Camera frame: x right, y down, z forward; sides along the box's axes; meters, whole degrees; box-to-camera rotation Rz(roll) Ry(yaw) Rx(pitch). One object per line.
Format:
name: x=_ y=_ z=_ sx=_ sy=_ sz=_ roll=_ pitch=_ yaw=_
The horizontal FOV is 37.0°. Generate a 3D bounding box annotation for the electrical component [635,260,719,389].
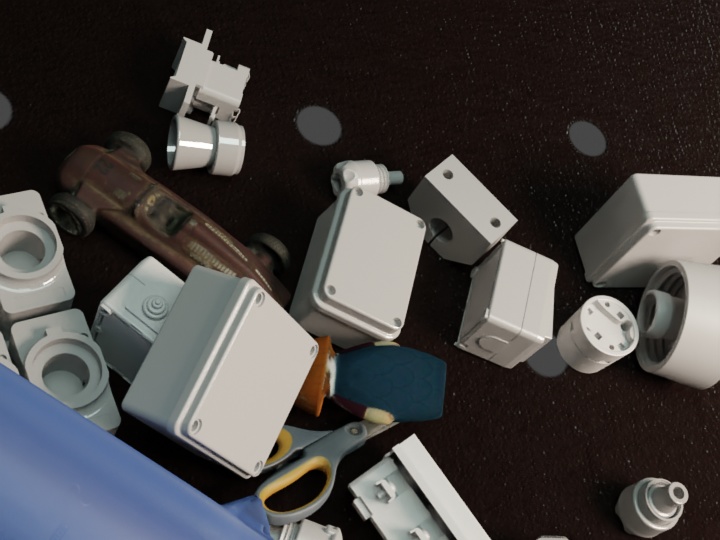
electrical component: x=0.272 y=0.043 z=0.917 sx=0.060 sy=0.108 sz=0.108 roll=13 pitch=59 yaw=-8

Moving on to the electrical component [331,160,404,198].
electrical component: x=0.008 y=-0.077 z=0.916 sx=0.061 sy=0.035 sz=0.035 roll=-7 pitch=66 yaw=-28

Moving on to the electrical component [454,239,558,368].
electrical component: x=0.126 y=0.025 z=0.892 sx=0.061 sy=0.061 sz=0.096 roll=23 pitch=57 yaw=-10

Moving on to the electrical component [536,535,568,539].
electrical component: x=0.139 y=0.233 z=0.771 sx=0.058 sy=0.057 sz=0.078 roll=0 pitch=82 yaw=9

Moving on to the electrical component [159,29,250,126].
electrical component: x=-0.128 y=-0.154 z=0.899 sx=0.064 sy=0.042 sz=0.081 roll=20 pitch=58 yaw=-16

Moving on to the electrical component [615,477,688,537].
electrical component: x=0.234 y=0.184 z=0.848 sx=0.043 sy=0.062 sz=0.043 roll=10 pitch=60 yaw=-17

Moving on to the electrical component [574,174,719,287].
electrical component: x=0.265 y=-0.033 z=0.952 sx=0.109 sy=0.108 sz=0.056 roll=0 pitch=60 yaw=-22

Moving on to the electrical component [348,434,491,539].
electrical component: x=0.048 y=0.187 z=0.769 sx=0.063 sy=0.078 sz=0.121 roll=-34 pitch=79 yaw=-10

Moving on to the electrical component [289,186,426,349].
electrical component: x=0.000 y=0.000 z=0.850 sx=0.078 sy=0.057 sz=0.113 roll=27 pitch=56 yaw=-18

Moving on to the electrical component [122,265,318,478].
electrical component: x=-0.090 y=0.069 z=0.717 sx=0.056 sy=0.108 sz=0.108 roll=16 pitch=71 yaw=29

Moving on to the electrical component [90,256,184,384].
electrical component: x=-0.145 y=0.036 z=0.755 sx=0.062 sy=0.096 sz=0.061 roll=39 pitch=55 yaw=1

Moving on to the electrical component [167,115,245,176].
electrical component: x=-0.125 y=-0.100 z=0.869 sx=0.055 sy=0.045 sz=0.045 roll=5 pitch=62 yaw=-20

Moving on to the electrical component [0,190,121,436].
electrical component: x=-0.245 y=0.043 z=0.732 sx=0.105 sy=0.060 sz=0.186 roll=-15 pitch=70 yaw=-28

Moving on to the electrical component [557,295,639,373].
electrical component: x=0.200 y=0.056 z=0.913 sx=0.055 sy=0.047 sz=0.055 roll=10 pitch=60 yaw=-17

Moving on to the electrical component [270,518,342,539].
electrical component: x=-0.046 y=0.192 z=0.743 sx=0.062 sy=0.048 sz=0.048 roll=21 pitch=57 yaw=1
